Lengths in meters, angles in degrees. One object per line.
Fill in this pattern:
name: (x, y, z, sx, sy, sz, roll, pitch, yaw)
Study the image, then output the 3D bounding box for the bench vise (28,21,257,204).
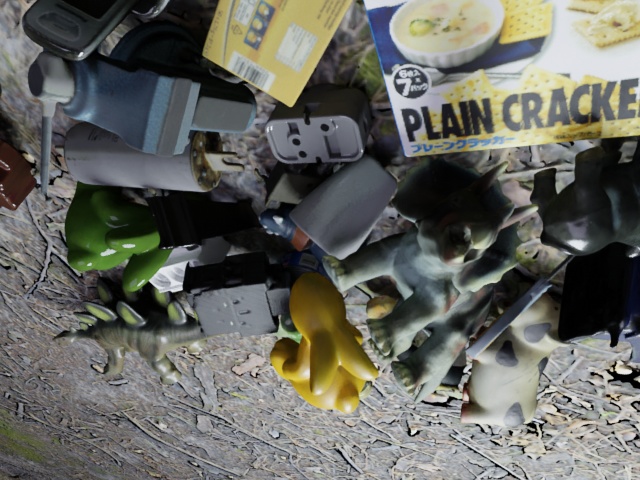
bench vise: (-0.185, -0.145, 0.496, 0.241, 0.223, 0.128, 31, 124, 28)

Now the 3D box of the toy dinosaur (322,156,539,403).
toy dinosaur: (0.132, 0.058, 0.581, 0.192, 0.131, 0.404, -32, 146, -2)

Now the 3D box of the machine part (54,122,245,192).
machine part: (-0.203, -0.098, 0.623, 0.243, 0.079, 0.079, 6, 138, 17)

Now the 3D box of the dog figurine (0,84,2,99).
dog figurine: (-0.397, -0.223, 0.564, 0.172, 0.121, 0.190, -7, 147, 32)

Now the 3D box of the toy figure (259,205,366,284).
toy figure: (-0.002, 0.000, 0.668, 0.154, 0.058, 0.064, 32, 132, -7)

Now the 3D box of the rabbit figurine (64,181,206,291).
rabbit figurine: (-0.229, -0.022, 0.682, 0.170, 0.159, 0.121, -8, 124, 8)

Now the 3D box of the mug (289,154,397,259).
mug: (0.033, -0.038, 0.586, 0.081, 0.109, 0.107, 44, 96, 4)

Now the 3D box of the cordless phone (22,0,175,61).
cordless phone: (-0.192, -0.213, 0.411, 0.146, 0.184, 0.088, 27, 143, -9)

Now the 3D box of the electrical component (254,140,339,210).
electrical component: (-0.030, -0.076, 0.609, 0.078, 0.045, 0.102, 1, 148, -23)

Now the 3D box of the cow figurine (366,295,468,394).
cow figurine: (0.129, 0.147, 0.745, 0.167, 0.098, 0.068, 29, 140, -17)

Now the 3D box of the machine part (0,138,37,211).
machine part: (-0.466, -0.105, 0.704, 0.179, 0.056, 0.179, 20, 156, 9)

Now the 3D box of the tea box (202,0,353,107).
tea box: (-0.022, -0.206, 0.439, 0.098, 0.068, 0.169, 29, 138, -11)

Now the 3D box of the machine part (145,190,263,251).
machine part: (-0.137, -0.025, 0.648, 0.139, 0.084, 0.039, -4, 150, -43)

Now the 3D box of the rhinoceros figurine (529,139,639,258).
rhinoceros figurine: (0.278, -0.032, 0.467, 0.190, 0.112, 0.073, -7, 169, -20)

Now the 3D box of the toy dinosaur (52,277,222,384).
toy dinosaur: (-0.286, 0.148, 0.909, 0.472, 0.105, 0.198, -7, 130, 22)

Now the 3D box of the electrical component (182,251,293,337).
electrical component: (-0.102, 0.074, 0.709, 0.134, 0.058, 0.114, -8, 138, 2)

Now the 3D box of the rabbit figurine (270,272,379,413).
rabbit figurine: (-0.001, 0.127, 0.671, 0.122, 0.162, 0.173, -12, 118, -11)

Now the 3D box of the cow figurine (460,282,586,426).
cow figurine: (0.249, 0.145, 0.672, 0.127, 0.085, 0.194, 8, 109, 12)

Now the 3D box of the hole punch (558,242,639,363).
hole punch: (0.318, 0.059, 0.550, 0.092, 0.142, 0.115, 20, 160, 3)
